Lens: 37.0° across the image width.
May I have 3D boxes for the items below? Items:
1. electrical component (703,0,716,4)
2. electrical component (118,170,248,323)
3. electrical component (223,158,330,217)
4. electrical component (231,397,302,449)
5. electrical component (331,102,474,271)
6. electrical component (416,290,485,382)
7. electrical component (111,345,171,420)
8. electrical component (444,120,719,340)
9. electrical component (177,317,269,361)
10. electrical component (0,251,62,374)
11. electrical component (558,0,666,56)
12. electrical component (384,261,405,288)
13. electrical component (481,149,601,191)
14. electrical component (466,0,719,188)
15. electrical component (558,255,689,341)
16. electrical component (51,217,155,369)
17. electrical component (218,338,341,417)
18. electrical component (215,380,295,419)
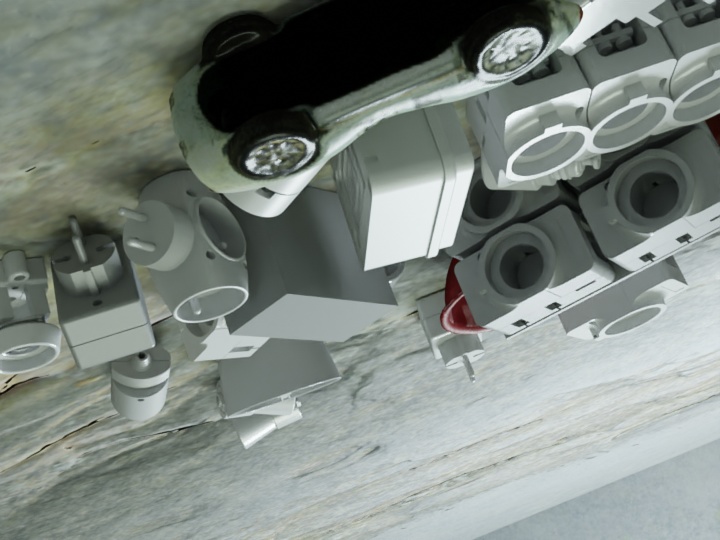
[{"bbox_3d":[0.176,-0.170,0.518,0.057,0.058,0.078,-33,155,35],"label":"electrical component"},{"bbox_3d":[-0.104,-0.017,0.600,0.044,0.077,0.079,-30,156,22],"label":"electrical component"},{"bbox_3d":[-0.047,-0.064,0.574,0.055,0.055,0.047,5,143,-47],"label":"electrical component"},{"bbox_3d":[-0.088,0.136,1.021,0.065,0.044,0.044,-24,158,-6],"label":"electrical component"},{"bbox_3d":[0.021,-0.058,0.615,0.057,0.078,0.113,-14,157,-9],"label":"electrical component"},{"bbox_3d":[0.087,0.062,0.953,0.047,0.076,0.065,-21,158,0],"label":"electrical component"},{"bbox_3d":[-0.167,0.080,0.815,0.043,0.043,0.081,-13,157,-19],"label":"electrical component"},{"bbox_3d":[0.147,-0.045,0.719,0.186,0.105,0.060,-30,156,22],"label":"electrical component"},{"bbox_3d":[-0.087,0.022,0.741,0.056,0.050,0.089,-2,151,-39],"label":"electrical component"},{"bbox_3d":[-0.207,0.029,0.644,0.048,0.055,0.066,-6,154,-33],"label":"electrical component"},{"bbox_3d":[0.115,-0.144,0.546,0.064,0.042,0.081,-32,155,34],"label":"electrical component"},{"bbox_3d":[0.000,0.000,0.764,0.055,0.055,0.047,-6,150,-33],"label":"electrical component"},{"bbox_3d":[0.113,-0.071,0.683,0.078,0.040,0.040,3,167,24],"label":"electrical component"},{"bbox_3d":[0.144,-0.109,0.626,0.150,0.061,0.089,-19,158,-4],"label":"electrical component"},{"bbox_3d":[0.195,0.014,0.814,0.089,0.055,0.050,-32,156,25],"label":"electrical component"},{"bbox_3d":[-0.157,0.005,0.632,0.047,0.065,0.076,-17,129,-9],"label":"electrical component"},{"bbox_3d":[-0.068,0.088,0.894,0.099,0.064,0.099,-18,158,-7],"label":"electrical component"},{"bbox_3d":[-0.095,0.111,0.956,0.065,0.044,0.044,-5,154,-24],"label":"electrical component"}]
